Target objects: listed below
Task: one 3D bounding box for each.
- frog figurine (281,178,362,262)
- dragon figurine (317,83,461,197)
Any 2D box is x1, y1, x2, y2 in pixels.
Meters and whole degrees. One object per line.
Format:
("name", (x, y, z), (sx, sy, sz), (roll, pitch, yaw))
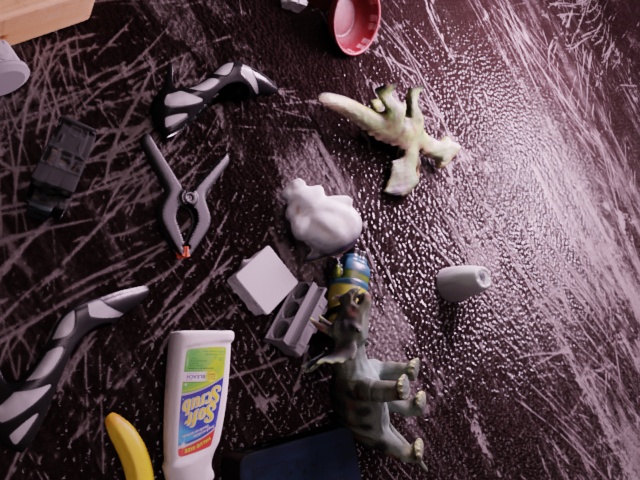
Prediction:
("frog figurine", (0.003, -0.050, 0.984), (0.138, 0.123, 0.158), (-28, 105, -18))
("dragon figurine", (0.170, -0.218, 1.167), (0.413, 0.121, 0.243), (-12, 90, -35))
